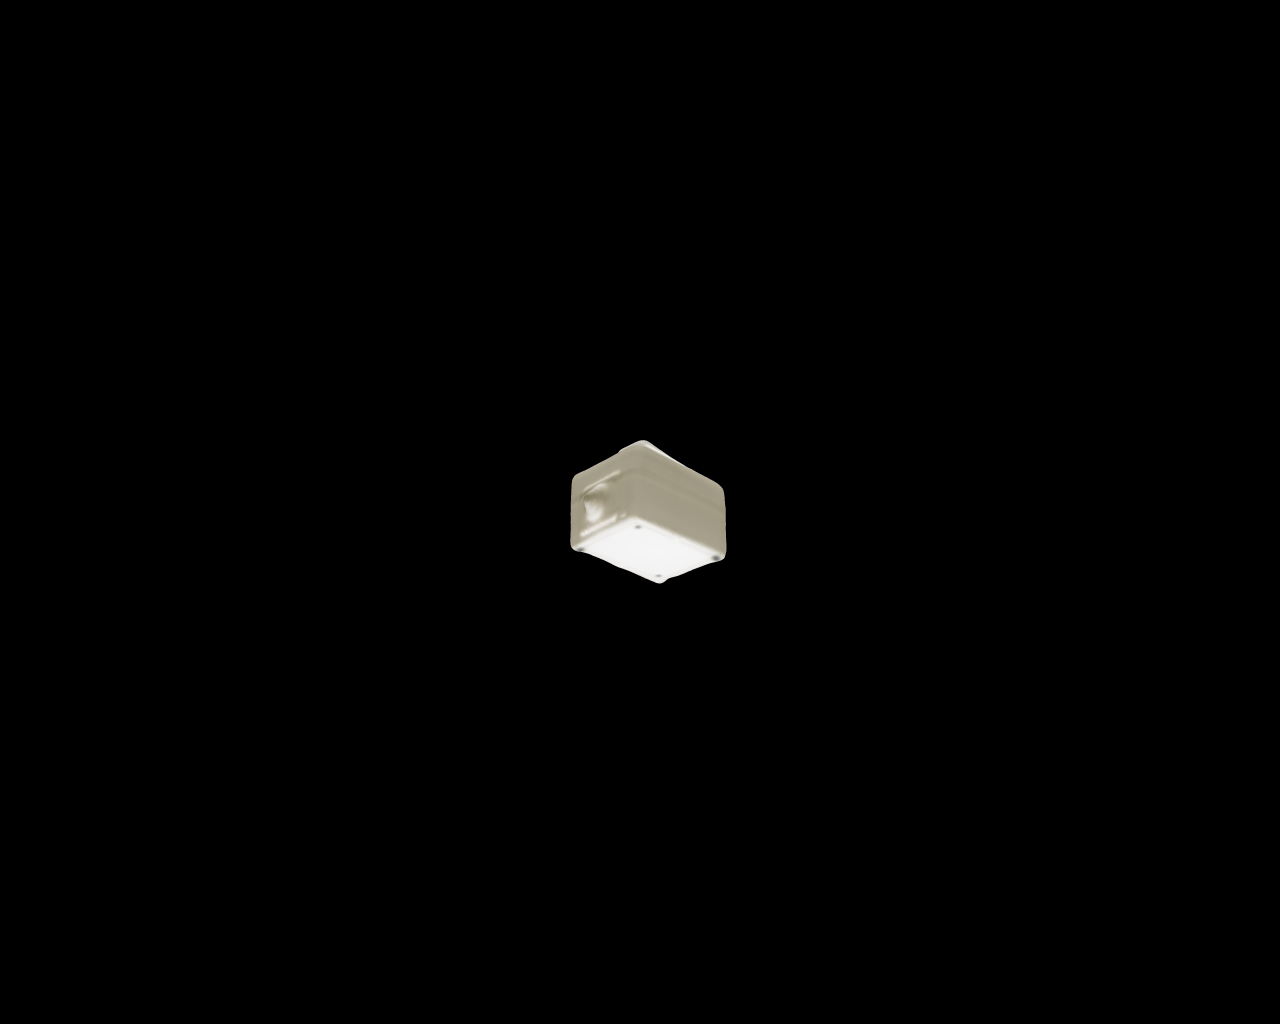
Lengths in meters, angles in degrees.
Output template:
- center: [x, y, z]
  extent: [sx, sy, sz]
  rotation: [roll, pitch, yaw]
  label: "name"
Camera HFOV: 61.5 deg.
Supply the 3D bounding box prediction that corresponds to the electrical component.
- center: [0.001, -0.003, 0.650]
  extent: [0.096, 0.061, 0.061]
  rotation: [25, -37, -38]
  label: "electrical component"
